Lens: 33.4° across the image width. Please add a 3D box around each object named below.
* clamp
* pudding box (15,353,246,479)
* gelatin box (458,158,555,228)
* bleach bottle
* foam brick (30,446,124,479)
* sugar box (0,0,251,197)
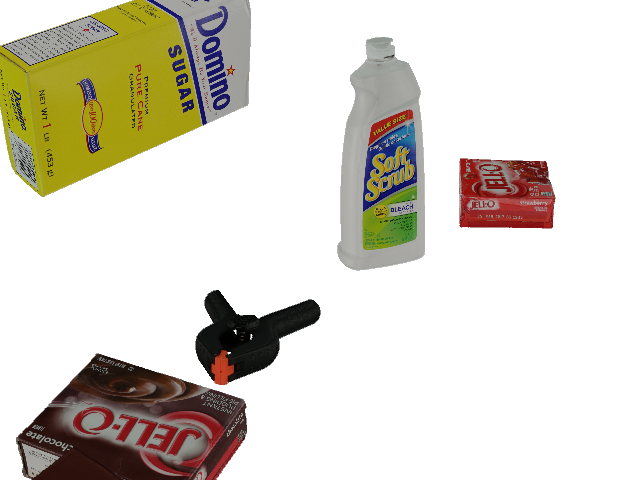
[{"bbox_3d":[-0.082,0.088,1.036,0.120,0.039,0.171,2,16,21],"label":"clamp"},{"bbox_3d":[-0.115,0.123,0.660,0.114,0.039,0.090,13,34,19],"label":"pudding box"},{"bbox_3d":[0.150,-0.039,0.867,0.073,0.030,0.089,2,24,7],"label":"gelatin box"},{"bbox_3d":[0.063,-0.097,1.182,0.102,0.251,0.068,-10,24,-13],"label":"bleach bottle"},{"bbox_3d":[-0.094,0.137,0.451,0.078,0.051,0.052,24,45,32],"label":"foam brick"},{"bbox_3d":[-0.123,-0.105,0.701,0.175,0.093,0.048,-28,49,-33],"label":"sugar box"}]
